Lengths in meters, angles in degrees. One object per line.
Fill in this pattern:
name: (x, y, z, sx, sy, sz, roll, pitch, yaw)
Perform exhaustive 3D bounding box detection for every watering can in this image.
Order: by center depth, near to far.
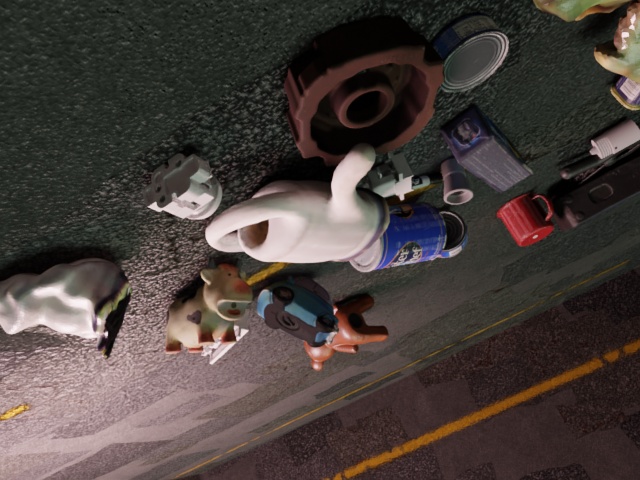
watering can: (0.002, -0.033, 0.652, 0.224, 0.105, 0.344, 1, 165, -41)

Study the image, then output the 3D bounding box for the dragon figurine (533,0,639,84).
dragon figurine: (0.324, -0.291, 0.486, 0.241, 0.125, 0.405, -25, 147, 22)

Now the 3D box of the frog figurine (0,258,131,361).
frog figurine: (-0.332, 0.072, 0.656, 0.159, 0.125, 0.135, 19, 155, -3)
